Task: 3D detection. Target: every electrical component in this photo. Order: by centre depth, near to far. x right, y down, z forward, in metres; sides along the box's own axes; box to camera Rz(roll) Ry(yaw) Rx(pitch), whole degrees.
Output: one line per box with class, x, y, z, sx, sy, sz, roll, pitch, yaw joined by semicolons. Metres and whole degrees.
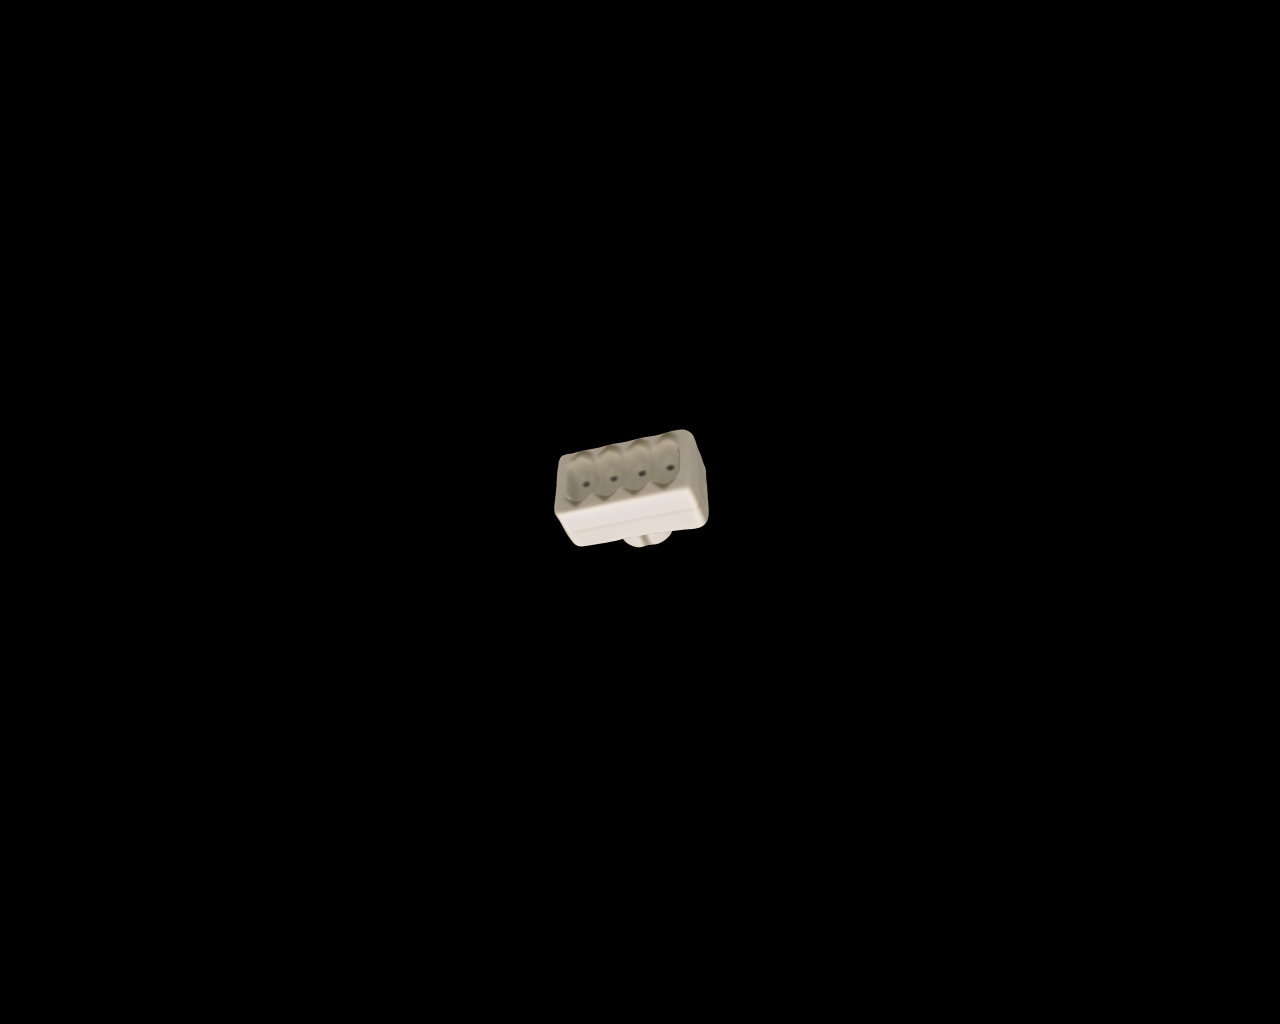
electrical component;0.001;-0.003;0.650;0.083;0.047;0.075;-11;-39;13
